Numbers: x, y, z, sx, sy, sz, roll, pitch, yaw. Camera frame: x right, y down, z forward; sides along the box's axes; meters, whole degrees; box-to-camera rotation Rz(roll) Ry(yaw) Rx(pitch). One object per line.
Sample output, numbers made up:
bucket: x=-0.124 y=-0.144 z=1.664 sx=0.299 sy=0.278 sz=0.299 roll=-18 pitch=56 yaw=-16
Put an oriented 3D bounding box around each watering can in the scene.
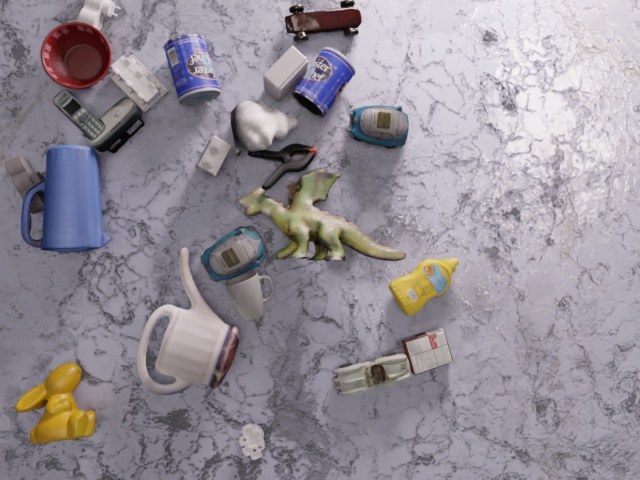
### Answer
watering can: x=-0.299 y=0.210 z=1.231 sx=0.224 sy=0.348 sz=0.104 roll=19 pitch=-3 yaw=-7

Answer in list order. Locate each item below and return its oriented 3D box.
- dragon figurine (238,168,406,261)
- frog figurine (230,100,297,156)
dragon figurine: x=0.004 y=-0.064 z=1.273 sx=0.410 sy=0.245 sz=0.121 roll=1 pitch=-12 yaw=-1
frog figurine: x=-0.135 y=-0.282 z=1.261 sx=0.159 sy=0.141 sz=0.120 roll=-9 pitch=-38 yaw=-1
